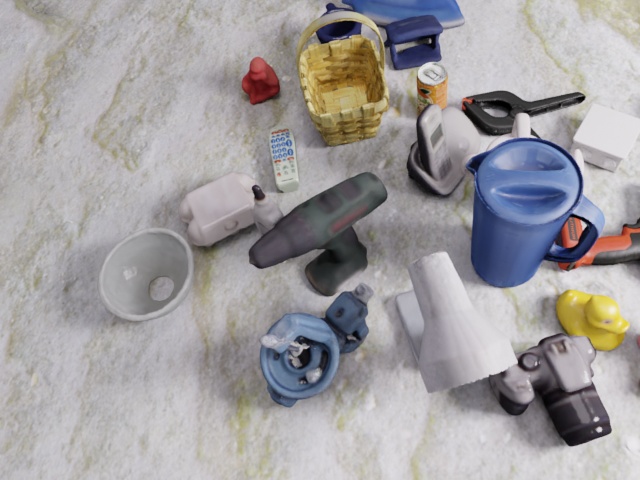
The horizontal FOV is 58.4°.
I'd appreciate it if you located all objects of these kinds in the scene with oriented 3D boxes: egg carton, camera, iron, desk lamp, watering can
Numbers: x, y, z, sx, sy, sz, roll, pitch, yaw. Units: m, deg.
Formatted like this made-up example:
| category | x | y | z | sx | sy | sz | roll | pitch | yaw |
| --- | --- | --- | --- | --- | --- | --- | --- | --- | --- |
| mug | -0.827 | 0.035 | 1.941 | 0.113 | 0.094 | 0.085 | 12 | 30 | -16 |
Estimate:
| category | x | y | z | sx | sy | sz | roll | pitch | yaw |
| --- | --- | --- | --- | --- | --- | --- | --- | --- | --- |
| egg carton | -0.172 | -0.054 | 1.016 | 0.150 | 0.069 | 0.107 | -28 | 62 | -5 |
| camera | 0.321 | 0.208 | 0.777 | 0.143 | 0.101 | 0.136 | -18 | 61 | 0 |
| iron | 0.172 | -0.518 | 1.157 | 0.257 | 0.142 | 0.119 | 19 | 68 | 19 |
| desk lamp | 0.171 | 0.119 | 0.785 | 0.118 | 0.214 | 0.203 | -19 | 61 | 0 |
| watering can | 0.315 | -0.120 | 0.895 | 0.173 | 0.194 | 0.101 | -14 | 61 | 3 |

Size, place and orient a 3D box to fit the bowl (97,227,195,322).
| category | x | y | z | sx | sy | sz | roll | pitch | yaw |
| --- | --- | --- | --- | --- | --- | --- | --- | --- | --- |
| bowl | -0.282 | 0.067 | 0.969 | 0.167 | 0.075 | 0.167 | -4 | 62 | 8 |

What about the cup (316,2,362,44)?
| category | x | y | z | sx | sy | sz | roll | pitch | yaw |
| --- | --- | --- | --- | --- | --- | --- | --- | --- | --- |
| cup | 0.038 | -0.409 | 1.150 | 0.091 | 0.095 | 0.117 | -19 | 61 | 0 |

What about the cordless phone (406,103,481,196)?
| category | x | y | z | sx | sy | sz | roll | pitch | yaw |
| --- | --- | --- | --- | --- | --- | --- | --- | --- | --- |
| cordless phone | 0.206 | -0.176 | 0.948 | 0.094 | 0.185 | 0.148 | 26 | 70 | 21 |

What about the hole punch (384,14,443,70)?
| category | x | y | z | sx | sy | sz | roll | pitch | yaw |
| --- | --- | --- | --- | --- | --- | --- | --- | --- | --- |
| hole punch | 0.181 | -0.404 | 1.125 | 0.108 | 0.091 | 0.101 | -12 | 61 | 4 |

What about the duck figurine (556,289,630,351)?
| category | x | y | z | sx | sy | sz | roll | pitch | yaw |
| --- | --- | --- | --- | --- | --- | --- | --- | --- | --- |
| duck figurine | 0.396 | 0.105 | 0.826 | 0.077 | 0.086 | 0.104 | -41 | 64 | -12 |

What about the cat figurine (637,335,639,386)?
| category | x | y | z | sx | sy | sz | roll | pitch | yaw |
| --- | --- | --- | --- | --- | --- | --- | --- | --- | --- |
| cat figurine | 0.480 | 0.142 | 0.774 | 0.067 | 0.118 | 0.128 | 2 | 63 | 11 |

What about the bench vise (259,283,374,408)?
| category | x | y | z | sx | sy | sz | roll | pitch | yaw |
| --- | --- | --- | --- | --- | --- | --- | --- | --- | --- |
| bench vise | -0.016 | 0.126 | 0.810 | 0.121 | 0.220 | 0.207 | 21 | 68 | 20 |

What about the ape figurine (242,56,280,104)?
| category | x | y | z | sx | sy | sz | roll | pitch | yaw |
| --- | --- | --- | --- | --- | --- | --- | --- | --- | --- |
| ape figurine | -0.118 | -0.323 | 1.134 | 0.077 | 0.092 | 0.076 | 19 | 67 | 19 |

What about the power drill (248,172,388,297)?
| category | x | y | z | sx | sy | sz | roll | pitch | yaw |
| --- | --- | --- | --- | --- | --- | --- | --- | --- | --- |
| power drill | 0.008 | 0.003 | 0.876 | 0.230 | 0.209 | 0.075 | -40 | 63 | -11 |

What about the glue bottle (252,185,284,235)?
| category | x | y | z | sx | sy | sz | roll | pitch | yaw |
| --- | --- | --- | --- | --- | --- | --- | --- | --- | --- |
| glue bottle | -0.082 | -0.039 | 0.933 | 0.078 | 0.173 | 0.037 | 38 | 75 | 25 |
